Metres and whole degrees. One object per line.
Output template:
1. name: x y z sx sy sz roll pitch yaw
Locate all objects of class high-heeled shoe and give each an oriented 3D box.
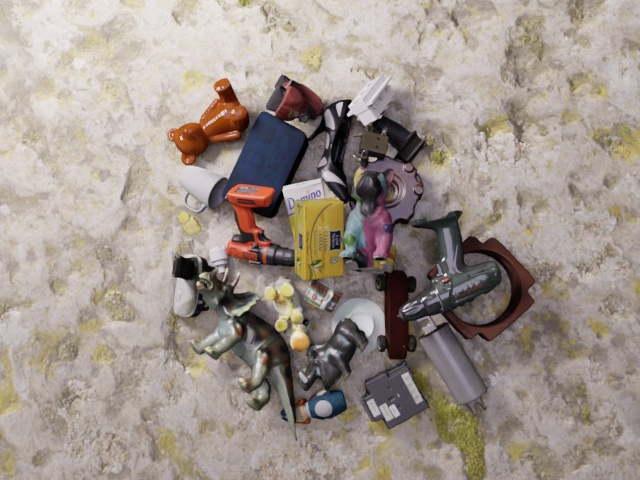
1. high-heeled shoe: 0.058 -0.211 1.253 0.145 0.086 0.249 -35 62 19

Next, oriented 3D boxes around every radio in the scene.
1. radio: -0.126 -0.173 1.276 0.131 0.073 0.229 25 90 6

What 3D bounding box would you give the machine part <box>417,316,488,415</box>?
1. machine part: 0.295 0.272 1.192 0.079 0.079 0.243 -30 83 0

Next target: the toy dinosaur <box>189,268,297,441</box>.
1. toy dinosaur: -0.145 0.241 1.210 0.404 0.131 0.192 47 64 -5

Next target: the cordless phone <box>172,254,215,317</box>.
1. cordless phone: -0.301 0.102 1.204 0.089 0.184 0.146 8 83 0

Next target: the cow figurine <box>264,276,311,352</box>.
1. cow figurine: -0.068 0.168 1.232 0.068 0.098 0.167 -18 98 7

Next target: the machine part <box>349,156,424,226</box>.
1. machine part: 0.154 -0.112 1.263 0.179 0.056 0.179 -1 83 5

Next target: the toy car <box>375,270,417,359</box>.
1. toy car: 0.173 0.169 1.228 0.089 0.053 0.202 2 84 -16

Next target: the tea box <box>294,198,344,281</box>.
1. tea box: -0.002 -0.004 1.182 0.098 0.068 0.169 -8 105 -21

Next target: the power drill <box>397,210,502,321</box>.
1. power drill: 0.254 0.049 1.139 0.232 0.086 0.207 -15 78 1

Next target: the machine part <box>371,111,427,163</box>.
1. machine part: 0.182 -0.246 1.287 0.139 0.039 0.084 42 92 6

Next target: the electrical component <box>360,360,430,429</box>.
1. electrical component: 0.160 0.350 1.204 0.134 0.058 0.115 -26 80 1

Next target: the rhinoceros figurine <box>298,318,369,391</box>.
1. rhinoceros figurine: 0.026 0.264 1.204 0.112 0.073 0.190 38 96 7

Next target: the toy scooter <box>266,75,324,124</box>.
1. toy scooter: -0.051 -0.320 1.265 0.135 0.184 0.075 31 120 -14

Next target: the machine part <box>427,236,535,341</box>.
1. machine part: 0.356 0.108 1.206 0.201 0.087 0.201 -41 84 -1

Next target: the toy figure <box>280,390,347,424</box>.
1. toy figure: -0.018 0.379 1.214 0.155 0.057 0.064 -17 61 4

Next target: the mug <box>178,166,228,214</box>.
1. mug: -0.289 -0.123 1.288 0.107 0.080 0.109 30 90 18

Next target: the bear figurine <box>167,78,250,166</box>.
1. bear figurine: -0.271 -0.274 1.279 0.196 0.132 0.120 -27 78 -6

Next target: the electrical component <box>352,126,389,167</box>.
1. electrical component: 0.116 -0.219 1.245 0.078 0.045 0.102 9 65 -8

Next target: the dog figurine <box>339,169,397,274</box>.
1. dog figurine: 0.116 -0.048 1.184 0.109 0.191 0.219 2 73 18
